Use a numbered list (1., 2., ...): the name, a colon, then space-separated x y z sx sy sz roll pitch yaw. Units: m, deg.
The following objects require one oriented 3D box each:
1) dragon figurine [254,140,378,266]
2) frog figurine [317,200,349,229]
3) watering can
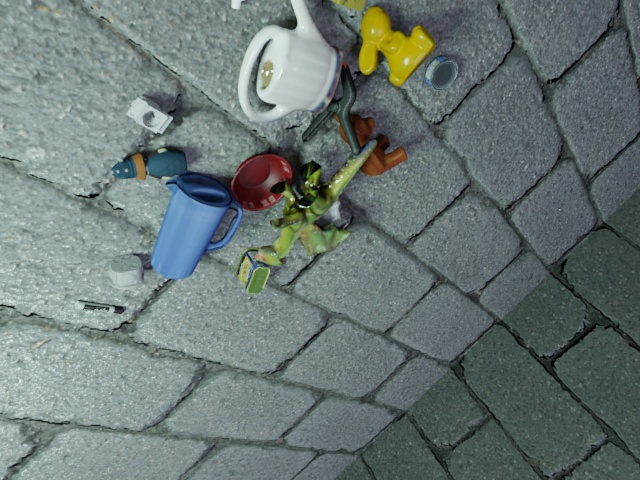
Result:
1. dragon figurine: 0.004 -0.065 1.301 0.410 0.238 0.125 -31 48 -1
2. frog figurine: -0.011 -0.081 1.407 0.136 0.158 0.124 -30 11 15
3. watering can: -0.043 -0.396 1.081 0.224 0.341 0.106 4 34 -39
